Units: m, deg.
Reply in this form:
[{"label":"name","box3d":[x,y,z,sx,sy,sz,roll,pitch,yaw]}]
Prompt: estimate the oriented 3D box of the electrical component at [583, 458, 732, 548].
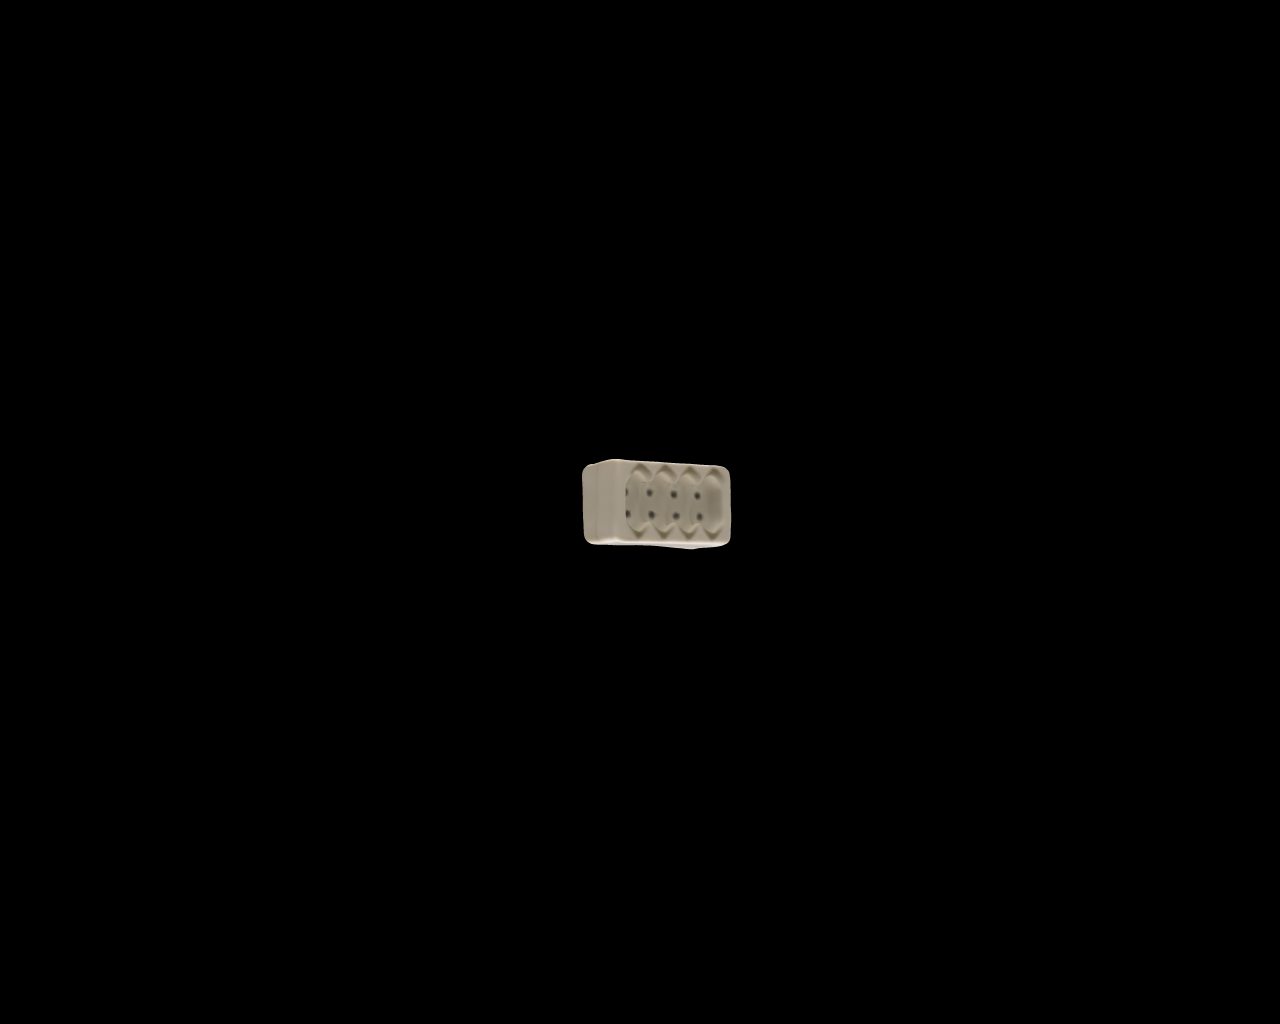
[{"label":"electrical component","box3d":[0.001,-0.003,0.650,0.083,0.047,0.075,3,-6,-33]}]
